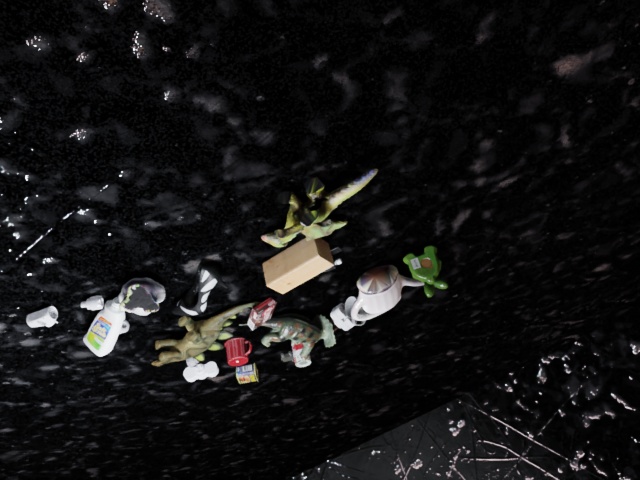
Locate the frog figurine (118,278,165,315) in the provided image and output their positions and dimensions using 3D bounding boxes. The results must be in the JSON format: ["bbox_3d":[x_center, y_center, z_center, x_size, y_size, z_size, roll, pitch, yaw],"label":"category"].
[{"bbox_3d":[-0.550,0.174,1.602,0.138,0.123,0.159,-17,-179,-11],"label":"frog figurine"}]

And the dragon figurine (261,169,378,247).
[{"bbox_3d":[0.004,-0.074,1.476,0.408,0.124,0.240,-22,161,13],"label":"dragon figurine"}]

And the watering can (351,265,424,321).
[{"bbox_3d":[0.256,0.170,1.867,0.349,0.106,0.219,-29,139,-12],"label":"watering can"}]
